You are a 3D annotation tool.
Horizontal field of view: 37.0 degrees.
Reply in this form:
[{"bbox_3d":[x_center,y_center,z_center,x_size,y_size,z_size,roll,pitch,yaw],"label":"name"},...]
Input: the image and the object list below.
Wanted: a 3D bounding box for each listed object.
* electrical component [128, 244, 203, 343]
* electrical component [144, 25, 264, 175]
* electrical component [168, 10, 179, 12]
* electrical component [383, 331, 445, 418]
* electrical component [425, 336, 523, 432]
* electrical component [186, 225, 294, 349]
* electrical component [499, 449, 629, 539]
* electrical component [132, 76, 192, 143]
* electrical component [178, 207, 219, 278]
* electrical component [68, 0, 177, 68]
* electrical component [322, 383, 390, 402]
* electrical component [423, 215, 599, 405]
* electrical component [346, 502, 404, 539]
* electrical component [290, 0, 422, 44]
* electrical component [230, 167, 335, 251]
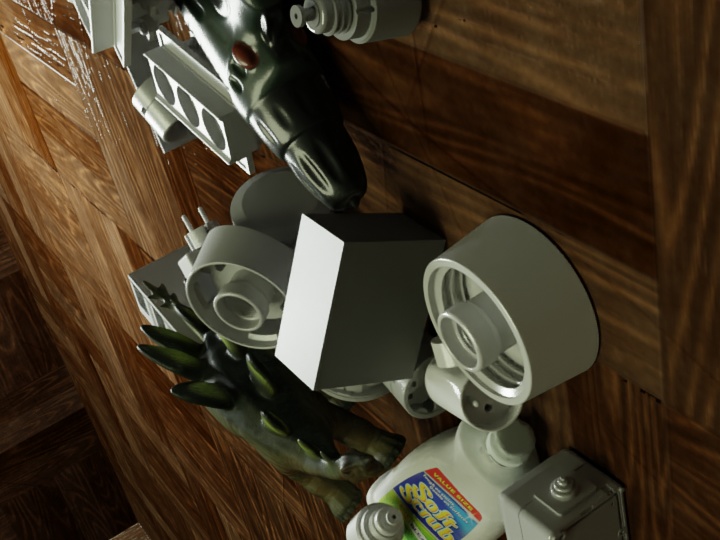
[{"bbox_3d":[-0.181,0.045,1.200,0.150,0.089,0.061,41,151,40],"label":"electrical component"},{"bbox_3d":[-0.112,-0.141,0.852,0.121,0.063,0.078,42,152,39],"label":"electrical component"},{"bbox_3d":[-0.162,-0.239,0.866,0.055,0.045,0.045,43,153,38],"label":"electrical component"},{"bbox_3d":[0.043,0.073,0.789,0.047,0.055,0.055,41,151,48],"label":"electrical component"},{"bbox_3d":[0.070,0.062,0.717,0.077,0.043,0.079,-163,56,-76],"label":"electrical component"},{"bbox_3d":[-0.080,0.011,0.813,0.099,0.064,0.099,13,137,13],"label":"electrical component"},{"bbox_3d":[0.130,0.163,0.695,0.061,0.062,0.096,33,145,50],"label":"electrical component"},{"bbox_3d":[-0.174,-0.151,0.992,0.047,0.055,0.055,53,157,10],"label":"electrical component"},{"bbox_3d":[-0.151,-0.026,1.079,0.076,0.066,0.047,61,159,-1],"label":"electrical component"},{"bbox_3d":[-0.157,-0.196,0.708,0.078,0.063,0.121,64,164,5],"label":"electrical component"},{"bbox_3d":[-0.003,0.058,0.837,0.080,0.080,0.051,48,150,30],"label":"electrical component"},{"bbox_3d":[0.081,0.029,0.637,0.108,0.060,0.108,47,155,30],"label":"electrical component"},{"bbox_3d":[0.016,0.203,0.850,0.040,0.040,0.078,56,153,13],"label":"electrical component"},{"bbox_3d":[-0.002,-0.145,0.594,0.040,0.078,0.040,32,130,47],"label":"electrical component"},{"bbox_3d":[-0.058,-0.038,0.840,0.080,0.080,0.051,44,158,36],"label":"electrical component"}]
